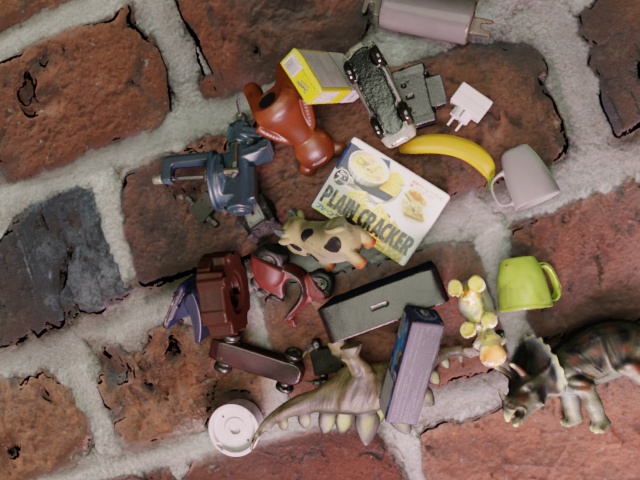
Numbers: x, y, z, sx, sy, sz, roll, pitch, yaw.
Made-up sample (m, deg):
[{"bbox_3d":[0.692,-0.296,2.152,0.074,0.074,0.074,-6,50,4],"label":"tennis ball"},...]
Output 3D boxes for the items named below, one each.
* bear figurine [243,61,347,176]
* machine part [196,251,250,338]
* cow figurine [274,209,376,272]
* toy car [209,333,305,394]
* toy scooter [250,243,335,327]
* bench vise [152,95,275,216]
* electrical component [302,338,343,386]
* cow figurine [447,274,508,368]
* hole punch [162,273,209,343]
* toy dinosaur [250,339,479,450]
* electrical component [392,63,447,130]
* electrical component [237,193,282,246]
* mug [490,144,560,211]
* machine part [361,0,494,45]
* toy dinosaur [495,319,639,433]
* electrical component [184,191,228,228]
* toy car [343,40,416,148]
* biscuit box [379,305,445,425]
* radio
[{"bbox_3d":[-0.041,-0.224,1.029,0.120,0.195,0.132,-30,52,23],"label":"bear figurine"},{"bbox_3d":[-0.185,0.104,1.055,0.056,0.179,0.179,-6,91,9],"label":"machine part"},{"bbox_3d":[-0.002,-0.003,1.016,0.127,0.195,0.085,45,63,-24],"label":"cow figurine"},{"bbox_3d":[-0.128,0.246,1.106,0.202,0.053,0.089,15,106,7],"label":"toy car"},{"bbox_3d":[-0.069,0.096,1.078,0.184,0.075,0.135,25,105,9],"label":"toy scooter"},{"bbox_3d":[-0.213,-0.152,1.065,0.241,0.129,0.223,-4,82,5],"label":"bench vise"},{"bbox_3d":[0.007,0.248,1.081,0.078,0.045,0.102,-6,91,13],"label":"electrical component"},{"bbox_3d":[0.294,0.147,0.984,0.068,0.098,0.167,-21,76,21],"label":"cow figurine"},{"bbox_3d":[-0.245,0.133,1.089,0.092,0.142,0.115,27,111,11],"label":"hole punch"},{"bbox_3d":[0.082,0.279,1.019,0.472,0.105,0.198,-13,92,1],"label":"toy dinosaur"},{"bbox_3d":[0.170,-0.266,1.020,0.134,0.058,0.114,-15,91,13],"label":"electrical component"},{"bbox_3d":[-0.131,-0.056,1.092,0.075,0.047,0.119,-38,55,8],"label":"electrical component"},{"bbox_3d":[0.363,-0.112,0.980,0.110,0.080,0.107,-22,77,16],"label":"mug"},{"bbox_3d":[0.198,-0.417,0.997,0.243,0.079,0.079,16,96,12],"label":"machine part"},{"bbox_3d":[0.499,0.212,0.948,0.405,0.131,0.192,-28,87,5],"label":"toy dinosaur"},{"bbox_3d":[-0.240,-0.071,1.131,0.094,0.021,0.063,40,99,8],"label":"electrical component"},{"bbox_3d":[0.108,-0.265,0.977,0.073,0.056,0.201,-27,85,19],"label":"toy car"},{"bbox_3d":[0.157,0.216,0.926,0.063,0.059,0.202,9,108,-10],"label":"biscuit box"},{"bbox_3d":[0.120,0.113,1.008,0.230,0.131,0.073,-21,89,12],"label":"radio"}]
